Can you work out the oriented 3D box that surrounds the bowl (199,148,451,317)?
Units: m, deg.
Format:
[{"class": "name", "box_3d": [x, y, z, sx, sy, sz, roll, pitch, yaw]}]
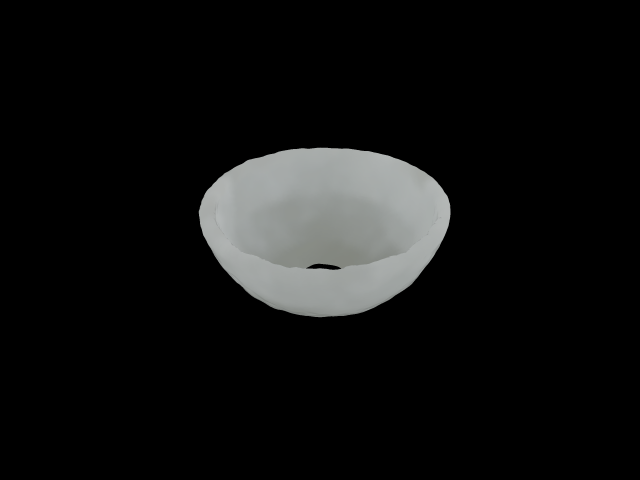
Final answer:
[{"class": "bowl", "box_3d": [0.004, 0.001, 0.400, 0.167, 0.075, 0.167, 0, 34, 0]}]
